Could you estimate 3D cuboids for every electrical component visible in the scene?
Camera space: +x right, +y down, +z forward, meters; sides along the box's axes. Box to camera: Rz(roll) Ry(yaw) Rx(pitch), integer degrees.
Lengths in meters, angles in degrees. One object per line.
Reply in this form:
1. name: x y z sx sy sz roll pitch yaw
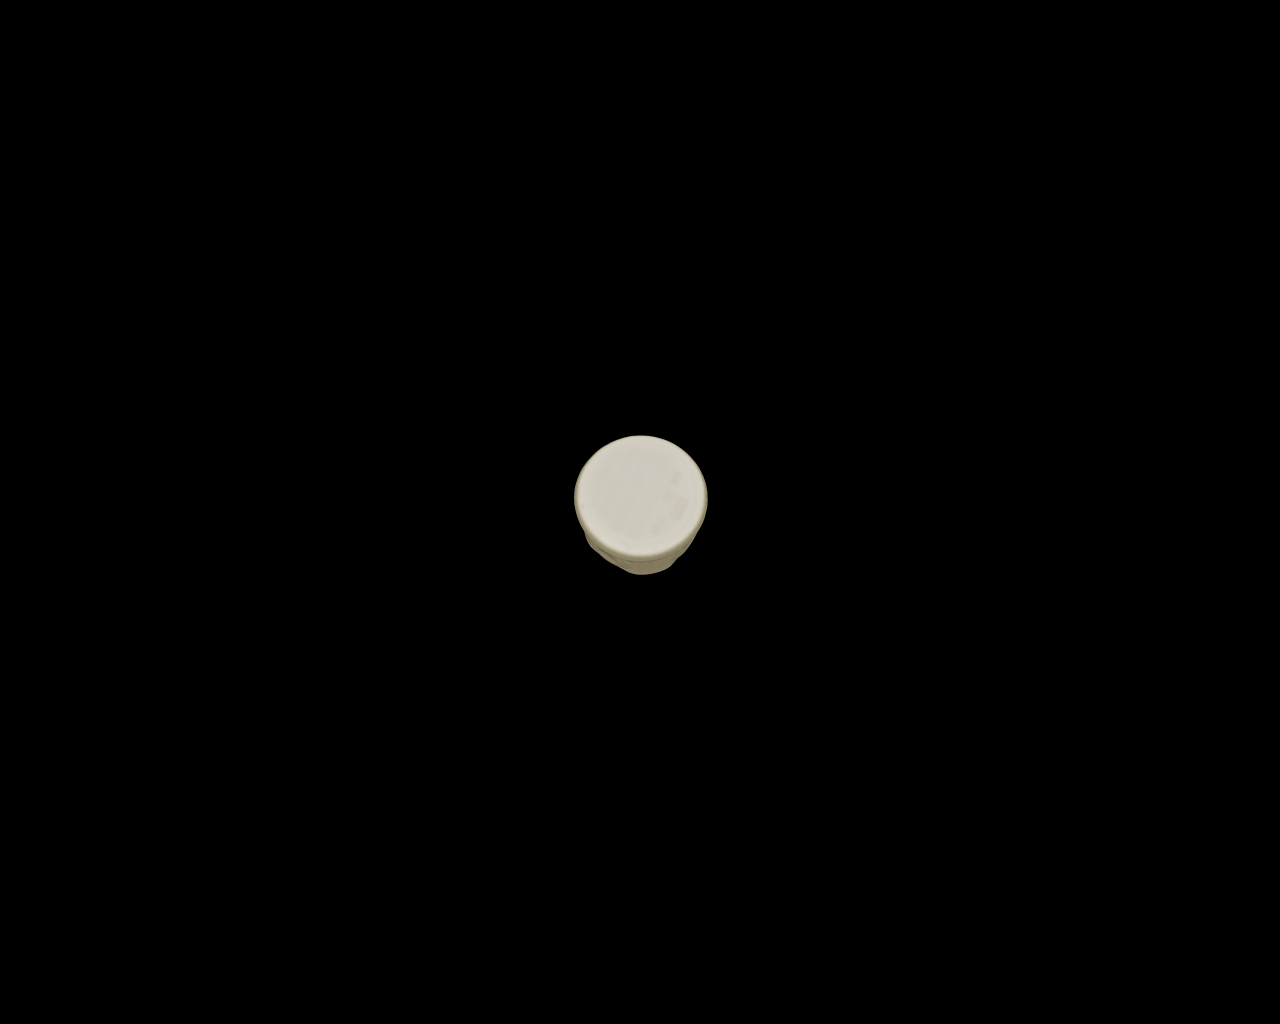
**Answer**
1. electrical component: 0.001 -0.003 0.650 0.080 0.080 0.051 0 -19 0
